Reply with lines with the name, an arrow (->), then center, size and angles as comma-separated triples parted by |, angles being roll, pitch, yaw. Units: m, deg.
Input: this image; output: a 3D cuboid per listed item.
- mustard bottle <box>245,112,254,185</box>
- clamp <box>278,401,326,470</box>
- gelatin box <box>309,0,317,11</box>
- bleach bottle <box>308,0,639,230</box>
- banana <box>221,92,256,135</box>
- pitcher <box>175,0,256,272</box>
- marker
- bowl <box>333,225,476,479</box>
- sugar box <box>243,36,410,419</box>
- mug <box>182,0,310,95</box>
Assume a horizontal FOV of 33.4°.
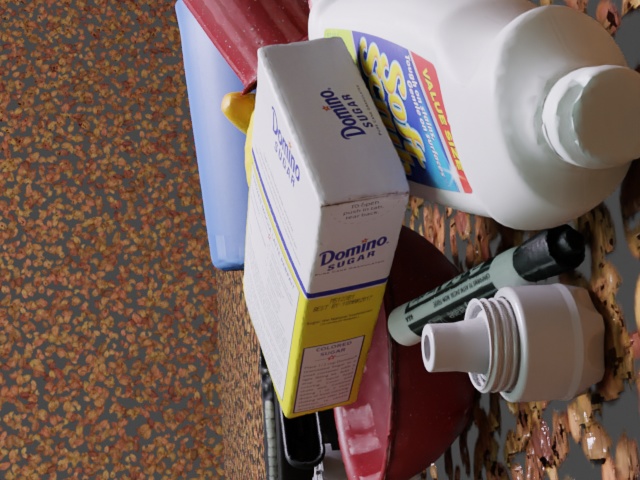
mustard bottle -> 0.015, -0.080, 0.644 | 0.192, 0.058, 0.096 | -20, 54, 63
clamp -> -0.022, 0.051, 0.716 | 0.210, 0.036, 0.164 | -150, 61, -80
gelatin box -> 0.028, -0.148, 0.584 | 0.030, 0.073, 0.089 | 98, 166, -49
bleach bottle -> 0.057, -0.063, 0.430 | 0.251, 0.068, 0.102 | -145, 42, -75
banana -> -0.012, -0.048, 0.798 | 0.037, 0.069, 0.197 | 54, 171, 40
pitcher -> -0.046, -0.097, 0.944 | 0.145, 0.149, 0.243 | 171, 95, -66
marker -> 0.066, 0.020, 0.439 | 0.121, 0.020, 0.020 | -36, 53, 56
bowl -> 0.045, 0.058, 0.572 | 0.162, 0.055, 0.162 | 178, 90, -81
sugar box -> -0.003, 0.001, 0.504 | 0.176, 0.048, 0.093 | 103, 152, -52
mug -> -0.031, -0.162, 0.710 | 0.081, 0.117, 0.093 | 53, 149, -5
